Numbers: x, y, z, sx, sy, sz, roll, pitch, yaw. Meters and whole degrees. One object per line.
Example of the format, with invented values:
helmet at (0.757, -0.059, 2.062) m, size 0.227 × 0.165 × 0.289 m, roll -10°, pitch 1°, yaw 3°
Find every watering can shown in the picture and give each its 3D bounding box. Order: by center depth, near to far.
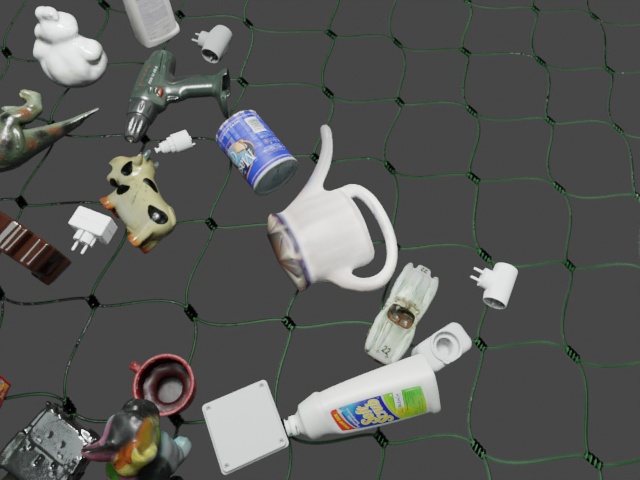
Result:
watering can at (0.003, -0.049, 0.973) m, size 0.225 × 0.102 × 0.352 m, roll -21°, pitch 70°, yaw -14°

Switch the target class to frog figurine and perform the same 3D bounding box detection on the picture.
frog figurine at (-0.518, -0.393, 1.057) m, size 0.137 × 0.156 × 0.125 m, roll 9°, pitch 67°, yaw -1°
